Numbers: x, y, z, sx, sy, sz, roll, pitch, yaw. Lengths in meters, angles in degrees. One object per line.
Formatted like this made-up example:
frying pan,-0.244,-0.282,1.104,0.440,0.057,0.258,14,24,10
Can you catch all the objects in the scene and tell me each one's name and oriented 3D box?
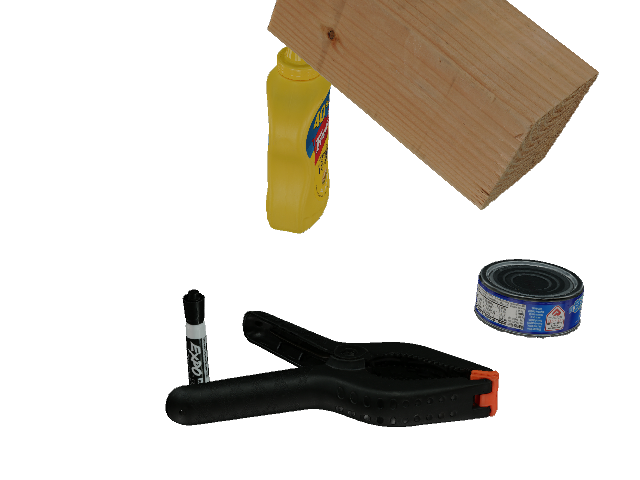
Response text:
tuna can,0.169,0.045,0.865,0.086,0.034,0.086,2,21,-1
clamp,0.016,0.089,0.733,0.210,0.036,0.164,2,18,8
marker,-0.108,0.098,0.931,0.020,0.121,0.020,-1,25,0
mustard bottle,-0.020,-0.106,0.982,0.058,0.192,0.096,12,43,11
wood block,0.074,-0.132,0.744,0.090,0.206,0.091,-36,-19,-38
